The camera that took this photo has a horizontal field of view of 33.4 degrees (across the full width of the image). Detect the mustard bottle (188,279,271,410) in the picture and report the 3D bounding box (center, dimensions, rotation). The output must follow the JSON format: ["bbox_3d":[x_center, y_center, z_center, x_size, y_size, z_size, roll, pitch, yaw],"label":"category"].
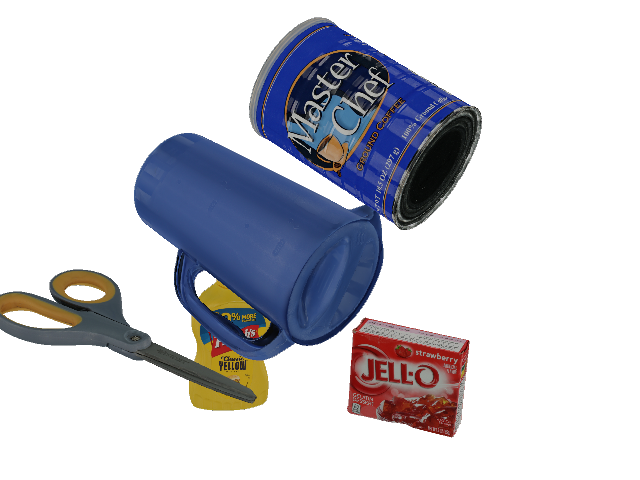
[{"bbox_3d":[-0.107,0.109,1.285,0.096,0.192,0.058,0,20,-12],"label":"mustard bottle"}]

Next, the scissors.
[{"bbox_3d":[-0.123,0.059,0.719,0.202,0.016,0.096,12,29,13],"label":"scissors"}]

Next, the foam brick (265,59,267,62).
[{"bbox_3d":[-0.015,-0.167,1.146,0.078,0.051,0.053,-1,12,-19],"label":"foam brick"}]

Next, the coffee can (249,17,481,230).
[{"bbox_3d":[0.032,-0.087,0.789,0.140,0.103,0.102,35,15,23],"label":"coffee can"}]

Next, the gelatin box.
[{"bbox_3d":[0.067,0.106,0.827,0.089,0.073,0.030,11,22,19],"label":"gelatin box"}]

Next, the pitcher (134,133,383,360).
[{"bbox_3d":[-0.074,-0.003,1.034,0.243,0.145,0.148,31,33,32],"label":"pitcher"}]
